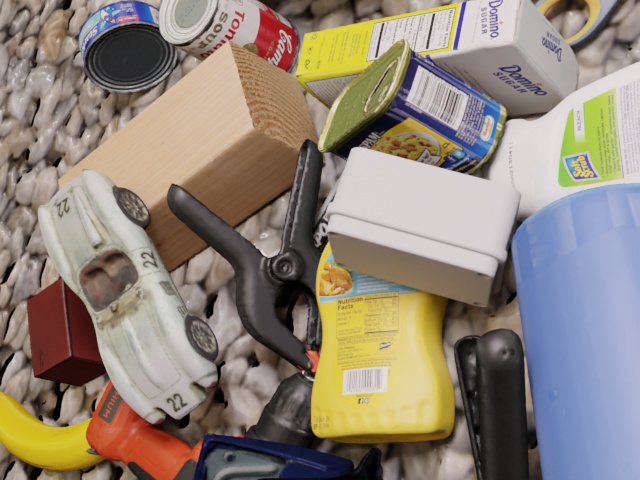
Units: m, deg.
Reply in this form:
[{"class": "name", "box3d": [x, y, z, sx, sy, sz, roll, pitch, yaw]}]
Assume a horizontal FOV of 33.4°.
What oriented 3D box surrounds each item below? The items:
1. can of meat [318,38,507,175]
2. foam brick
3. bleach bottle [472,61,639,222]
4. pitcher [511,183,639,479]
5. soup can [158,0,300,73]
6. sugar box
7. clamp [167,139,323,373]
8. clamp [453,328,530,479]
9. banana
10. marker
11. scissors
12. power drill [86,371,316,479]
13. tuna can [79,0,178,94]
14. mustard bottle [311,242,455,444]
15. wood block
[{"class": "can of meat", "box3d": [0.060, -0.075, 0.705, 0.102, 0.084, 0.057, -33, 33, 58]}, {"class": "foam brick", "box3d": [-0.221, 0.082, 0.945, 0.053, 0.051, 0.078, -29, 59, 30]}, {"class": "bleach bottle", "box3d": [0.198, -0.068, 0.650, 0.251, 0.068, 0.102, -12, 69, 38]}, {"class": "pitcher", "box3d": [0.182, 0.091, 0.567, 0.149, 0.145, 0.243, -12, 63, 12]}, {"class": "soup can", "box3d": [-0.074, -0.171, 0.875, 0.069, 0.102, 0.068, -13, 67, 35]}, {"class": "sugar box", "box3d": [0.079, -0.118, 0.739, 0.177, 0.093, 0.048, -5, 65, 37]}, {"class": "clamp", "box3d": [-0.041, 0.018, 0.779, 0.039, 0.120, 0.171, 149, 109, -79]}, {"class": "clamp", "box3d": [0.107, 0.148, 0.615, 0.036, 0.164, 0.210, -7, 76, 3]}, {"class": "banana", "box3d": [-0.236, 0.169, 0.942, 0.198, 0.037, 0.069, -5, 56, 37]}, {"class": "marker", "box3d": [-0.005, 0.001, 0.818, 0.020, 0.020, 0.121, 41, 102, 39]}, {"class": "scissors", "box3d": [0.216, -0.168, 0.695, 0.202, 0.016, 0.096, 10, 98, 30]}, {"class": "power drill", "box3d": [-0.090, 0.149, 0.813, 0.188, 0.057, 0.184, 33, 98, 40]}, {"class": "tuna can", "box3d": [-0.174, -0.175, 0.968, 0.086, 0.086, 0.034, -37, 54, 24]}, {"class": "mustard bottle", "box3d": [0.043, 0.042, 0.740, 0.096, 0.058, 0.191, -9, 70, 30]}, {"class": "wood block", "box3d": [-0.109, -0.056, 0.874, 0.206, 0.090, 0.091, -34, 57, 27]}]
